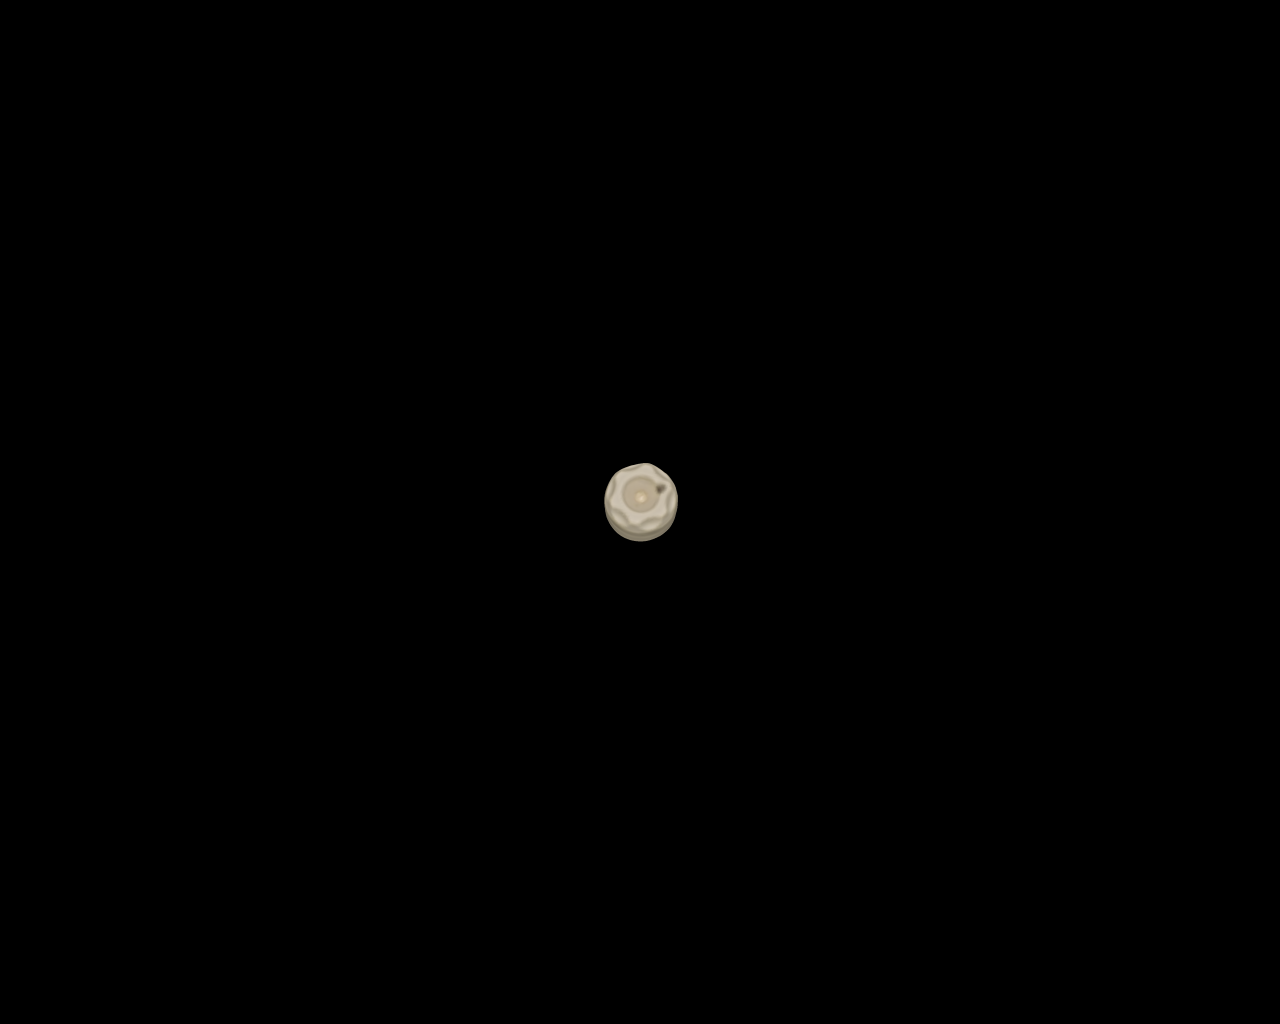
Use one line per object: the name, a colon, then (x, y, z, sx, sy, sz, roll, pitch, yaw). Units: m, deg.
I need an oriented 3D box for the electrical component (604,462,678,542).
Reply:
electrical component: (0.001, -0.003, 0.650, 0.043, 0.043, 0.062, 0, -15, 0)
